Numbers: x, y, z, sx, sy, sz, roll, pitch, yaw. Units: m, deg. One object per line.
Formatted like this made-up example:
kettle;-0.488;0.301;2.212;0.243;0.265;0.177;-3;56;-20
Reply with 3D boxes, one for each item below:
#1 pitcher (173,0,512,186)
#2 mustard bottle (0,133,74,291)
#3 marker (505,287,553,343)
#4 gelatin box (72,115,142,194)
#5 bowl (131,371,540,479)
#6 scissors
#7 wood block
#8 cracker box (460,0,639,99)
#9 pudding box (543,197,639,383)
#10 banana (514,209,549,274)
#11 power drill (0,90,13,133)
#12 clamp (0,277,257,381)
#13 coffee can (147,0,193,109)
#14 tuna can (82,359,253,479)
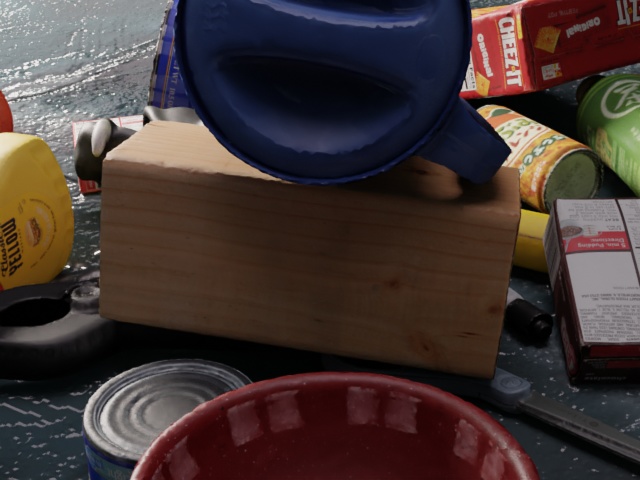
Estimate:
pitcher;0.018;-0.109;0.580;0.145;0.149;0.242;-8;13;7
mustard bottle;-0.213;0.015;0.598;0.058;0.096;0.191;10;29;20
marker;0.098;0.028;0.637;0.020;0.020;0.121;-14;29;-23
gelatin box;-0.155;-0.069;0.837;0.073;0.030;0.089;-9;27;-11
bowl;0.005;0.119;0.421;0.162;0.055;0.162;-1;27;1
scissors;0.076;0.079;0.537;0.096;0.016;0.202;-13;28;-27
wood block;-0.004;0.000;0.566;0.206;0.090;0.090;8;20;7
cracker box;0.160;-0.164;0.895;0.163;0.072;0.214;-18;11;-30
pudding box;0.176;0.025;0.585;0.090;0.039;0.113;0;47;1
banana;0.135;-0.002;0.681;0.198;0.037;0.069;13;9;24
power drill;-0.294;-0.059;0.795;0.184;0.057;0.187;0;27;5
clamp;-0.129;0.040;0.610;0.171;0.039;0.120;-6;19;-23
coffee can;-0.055;-0.127;0.830;0.140;0.103;0.103;12;26;-5
tuna can;-0.068;0.092;0.504;0.086;0.034;0.086;-2;27;1
